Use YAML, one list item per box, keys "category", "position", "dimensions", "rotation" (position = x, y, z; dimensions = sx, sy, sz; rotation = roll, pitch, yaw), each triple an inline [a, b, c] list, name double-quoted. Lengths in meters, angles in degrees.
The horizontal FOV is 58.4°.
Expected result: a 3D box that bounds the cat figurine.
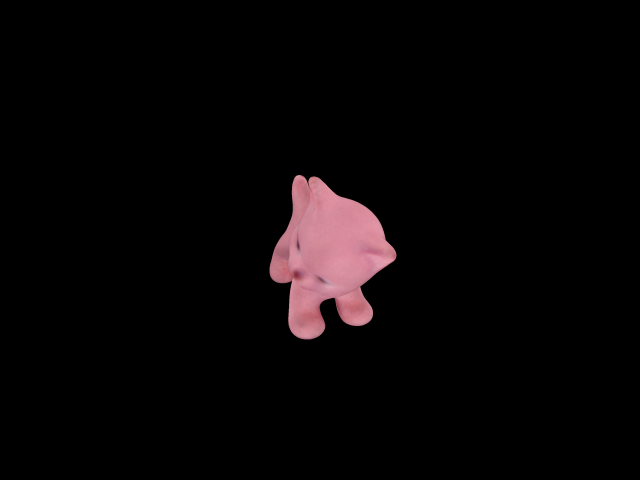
- category: "cat figurine"
  position: [0.004, 0.001, 0.400]
  dimensions: [0.067, 0.118, 0.127]
  rotation: [-11, 35, -15]
